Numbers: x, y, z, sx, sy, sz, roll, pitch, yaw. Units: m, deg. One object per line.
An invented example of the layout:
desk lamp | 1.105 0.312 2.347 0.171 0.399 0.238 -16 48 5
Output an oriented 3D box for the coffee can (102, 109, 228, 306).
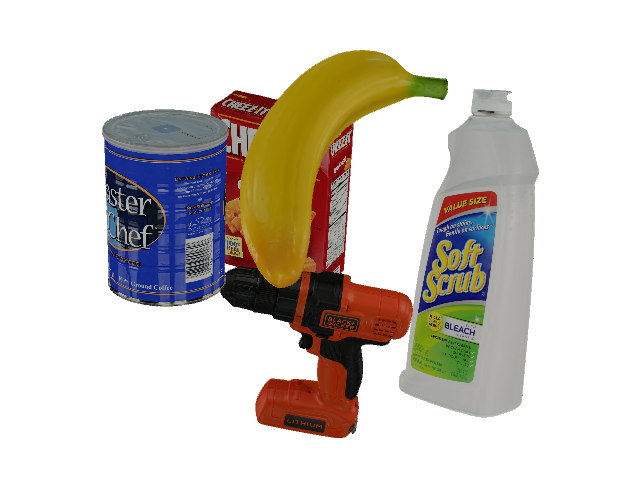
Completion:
coffee can | -0.130 -0.029 0.901 0.103 0.140 0.103 2 23 -1

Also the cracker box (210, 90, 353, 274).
cracker box | -0.052 -0.059 1.306 0.164 0.214 0.072 16 33 21

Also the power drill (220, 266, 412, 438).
power drill | -0.016 0.109 1.052 0.184 0.188 0.057 12 40 -1

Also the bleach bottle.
bleach bottle | 0.121 0.006 0.848 0.067 0.251 0.103 -7 14 -44

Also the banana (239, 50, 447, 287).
banana | 0.001 -0.052 0.556 0.070 0.037 0.197 21 46 18
